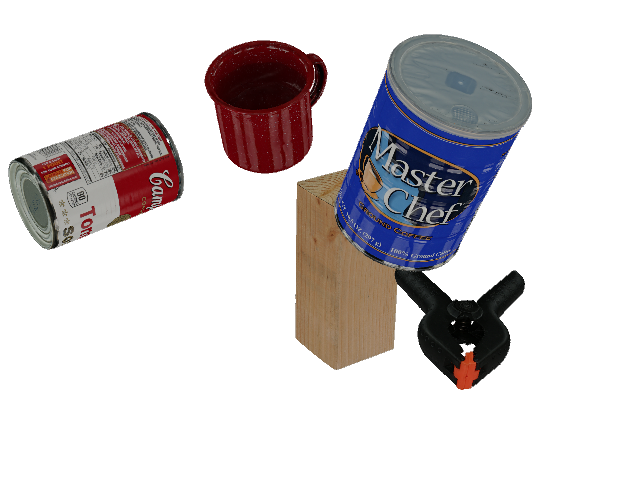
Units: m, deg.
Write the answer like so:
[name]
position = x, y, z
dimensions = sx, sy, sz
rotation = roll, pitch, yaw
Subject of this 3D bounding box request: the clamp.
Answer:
[clamp]
position = 0.135, 0.069, 0.943
dimensions = 0.120, 0.039, 0.171
rotation = -4, 33, -3

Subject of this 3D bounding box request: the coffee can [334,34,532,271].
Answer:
[coffee can]
position = 0.077, -0.061, 0.768
dimensions = 0.102, 0.103, 0.140
rotation = 0, -42, -20

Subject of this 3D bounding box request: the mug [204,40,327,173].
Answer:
[mug]
position = -0.040, -0.120, 0.933
dimensions = 0.117, 0.081, 0.093
rotation = -38, 57, -25

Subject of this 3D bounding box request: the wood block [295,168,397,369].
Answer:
[wood block]
position = 0.030, 0.032, 1.240
dimensions = 0.090, 0.206, 0.090
rotation = -16, 31, -31

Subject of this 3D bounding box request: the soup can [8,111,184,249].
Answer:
[soup can]
position = -0.156, -0.042, 0.745
dimensions = 0.102, 0.068, 0.069
rotation = -25, 13, -30
